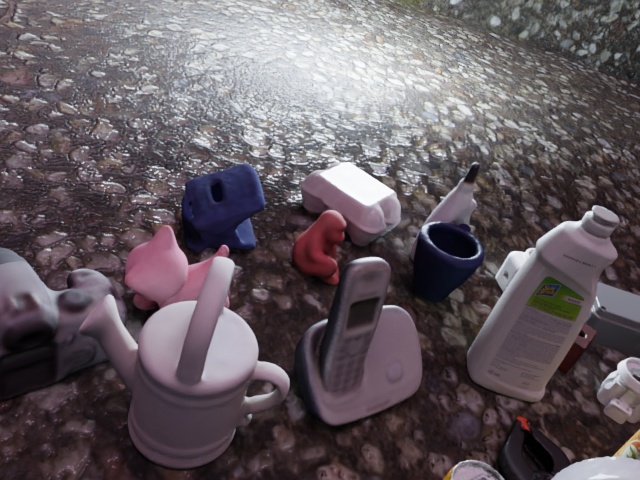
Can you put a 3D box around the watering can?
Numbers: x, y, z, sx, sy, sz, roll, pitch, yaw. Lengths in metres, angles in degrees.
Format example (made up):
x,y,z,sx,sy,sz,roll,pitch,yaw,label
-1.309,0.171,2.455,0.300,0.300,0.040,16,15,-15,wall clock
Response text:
x,y,z,sx,sy,sz,roll,pitch,yaw,label
-0.112,0.098,0.484,0.173,0.194,0.100,3,38,-21,watering can

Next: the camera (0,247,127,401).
x,y,z,sx,sy,sz,roll,pitch,yaw,label
-0.274,0.058,0.541,0.144,0.101,0.136,-16,48,-39,camera

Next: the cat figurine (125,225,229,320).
x,y,z,sx,sy,sz,roll,pitch,yaw,label
-0.154,0.036,0.611,0.128,0.118,0.067,-12,46,-36,cat figurine

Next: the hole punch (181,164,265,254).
x,y,z,sx,sy,sz,roll,pitch,yaw,label
-0.130,-0.046,0.754,0.101,0.091,0.108,2,39,-23,hole punch

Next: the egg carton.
x,y,z,sx,sy,sz,roll,pitch,yaw,label
0.048,-0.058,0.873,0.150,0.069,0.107,35,38,21,egg carton

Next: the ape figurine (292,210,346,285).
x,y,z,sx,sy,sz,roll,pitch,yaw,label
0.007,0.003,0.754,0.076,0.092,0.078,26,36,10,ape figurine

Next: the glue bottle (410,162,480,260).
x,y,z,sx,sy,sz,roll,pitch,yaw,label
0.190,-0.037,0.822,0.078,0.173,0.037,-10,44,-34,glue bottle

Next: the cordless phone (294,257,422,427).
x,y,z,sx,sy,sz,roll,pitch,yaw,label
0.056,0.091,0.579,0.148,0.185,0.094,-11,45,-36,cordless phone

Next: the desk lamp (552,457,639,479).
x,y,z,sx,sy,sz,roll,pitch,yaw,label
0.163,0.270,0.367,0.117,0.213,0.204,33,38,18,desk lamp

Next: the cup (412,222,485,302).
x,y,z,sx,sy,sz,roll,pitch,yaw,label
0.170,0.031,0.790,0.091,0.095,0.118,30,37,15,cup
